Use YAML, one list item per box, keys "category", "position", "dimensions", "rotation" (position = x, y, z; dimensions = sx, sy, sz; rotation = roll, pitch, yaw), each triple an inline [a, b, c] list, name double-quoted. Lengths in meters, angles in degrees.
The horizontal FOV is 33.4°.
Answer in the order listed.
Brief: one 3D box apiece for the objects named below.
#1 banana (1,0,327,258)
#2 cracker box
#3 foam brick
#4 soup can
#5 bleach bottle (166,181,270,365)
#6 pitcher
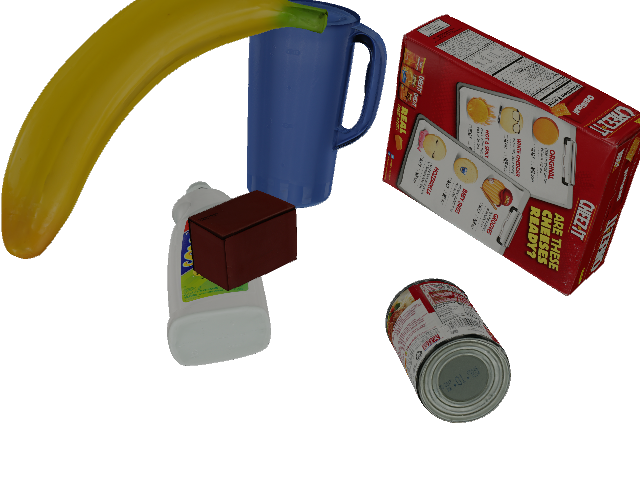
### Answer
- category: "banana"
  position: [-0.086, -0.074, 0.502]
  dimensions: [0.070, 0.197, 0.037]
  rotation: [38, -23, 24]
- category: "cracker box"
  position: [0.162, -0.078, 0.928]
  dimensions: [0.214, 0.164, 0.072]
  rotation: [34, 49, 28]
- category: "foam brick"
  position: [-0.065, -0.002, 0.900]
  dimensions: [0.078, 0.051, 0.053]
  rotation: [-24, 34, -34]
- category: "soup can"
  position: [0.090, 0.077, 0.764]
  dimensions: [0.068, 0.068, 0.102]
  rotation: [0, 20, -9]
- category: "bleach bottle"
  position: [-0.119, 0.019, 1.106]
  dimensions: [0.102, 0.068, 0.251]
  rotation: [-9, 37, -9]
- category: "pitcher"
  position: [-0.019, -0.165, 1.305]
  dimensions: [0.144, 0.243, 0.149]
  rotation: [-7, 27, -25]
